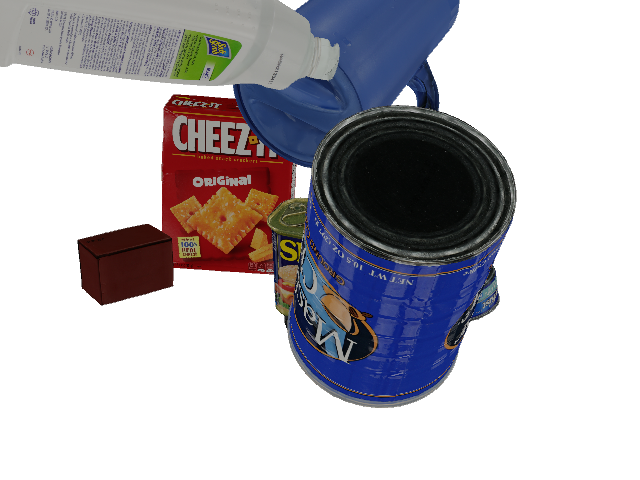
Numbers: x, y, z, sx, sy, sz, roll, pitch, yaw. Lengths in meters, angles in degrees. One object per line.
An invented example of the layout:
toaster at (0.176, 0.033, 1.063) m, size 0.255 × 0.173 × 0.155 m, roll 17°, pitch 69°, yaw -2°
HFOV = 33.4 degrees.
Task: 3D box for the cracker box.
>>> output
cracker box at (-0.115, -0.067, 1.344) m, size 0.164 × 0.214 × 0.072 m, roll 5°, pitch 21°, yaw 2°

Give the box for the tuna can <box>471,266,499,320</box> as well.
tuna can at (0.134, 0.047, 1.062) m, size 0.086 × 0.034 × 0.086 m, roll -9°, pitch 25°, yaw 4°

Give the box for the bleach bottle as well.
bleach bottle at (-0.112, -0.152, 0.788) m, size 0.250 × 0.068 × 0.103 m, roll 10°, pitch -28°, yaw -15°

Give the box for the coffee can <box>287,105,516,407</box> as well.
coffee can at (0.039, 0.012, 0.577) m, size 0.102 × 0.103 × 0.140 m, roll 0°, pitch -37°, yaw -8°

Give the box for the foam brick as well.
foam brick at (-0.187, 0.022, 1.026) m, size 0.078 × 0.051 × 0.053 m, roll -15°, pitch 25°, yaw -30°

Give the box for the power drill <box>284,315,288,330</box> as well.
power drill at (0.049, 0.052, 1.239) m, size 0.187 × 0.057 × 0.184 m, roll -1°, pitch 28°, yaw 2°

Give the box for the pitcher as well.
pitcher at (0.043, -0.176, 1.000) m, size 0.145 × 0.149 × 0.242 m, roll 13°, pitch 42°, yaw 29°

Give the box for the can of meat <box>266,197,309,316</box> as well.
can of meat at (0.010, 0.020, 0.863) m, size 0.102 × 0.084 × 0.057 m, roll 11°, pitch 32°, yaw 20°
